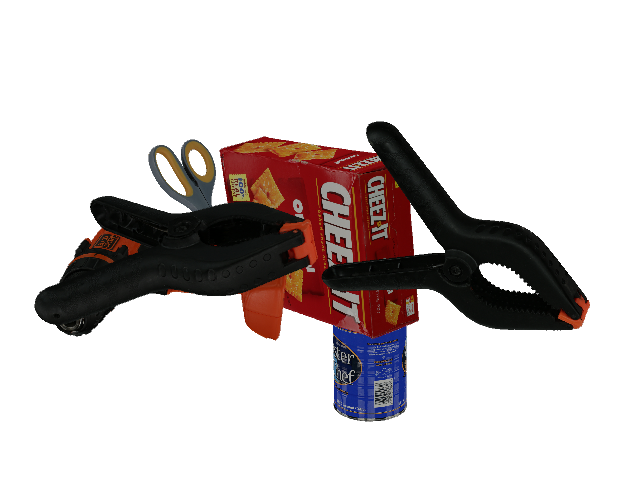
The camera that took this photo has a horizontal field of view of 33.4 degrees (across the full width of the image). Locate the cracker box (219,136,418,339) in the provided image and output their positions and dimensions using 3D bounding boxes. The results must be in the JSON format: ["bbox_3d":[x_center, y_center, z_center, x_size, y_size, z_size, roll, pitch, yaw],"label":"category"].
[{"bbox_3d":[-0.006,-0.009,1.059,0.071,0.164,0.214,-20,22,-36],"label":"cracker box"}]

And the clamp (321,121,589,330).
[{"bbox_3d":[0.105,0.005,0.809,0.210,0.165,0.036,20,41,15],"label":"clamp"}]

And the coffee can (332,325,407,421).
[{"bbox_3d":[0.068,0.161,1.458,0.103,0.140,0.103,-1,17,0],"label":"coffee can"}]

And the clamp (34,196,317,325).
[{"bbox_3d":[-0.091,0.012,0.662,0.172,0.039,0.120,0,42,22],"label":"clamp"}]

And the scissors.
[{"bbox_3d":[-0.123,-0.035,1.241,0.016,0.201,0.096,-25,18,43],"label":"scissors"}]

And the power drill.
[{"bbox_3d":[-0.123,0.039,0.911,0.187,0.057,0.184,8,22,0],"label":"power drill"}]
